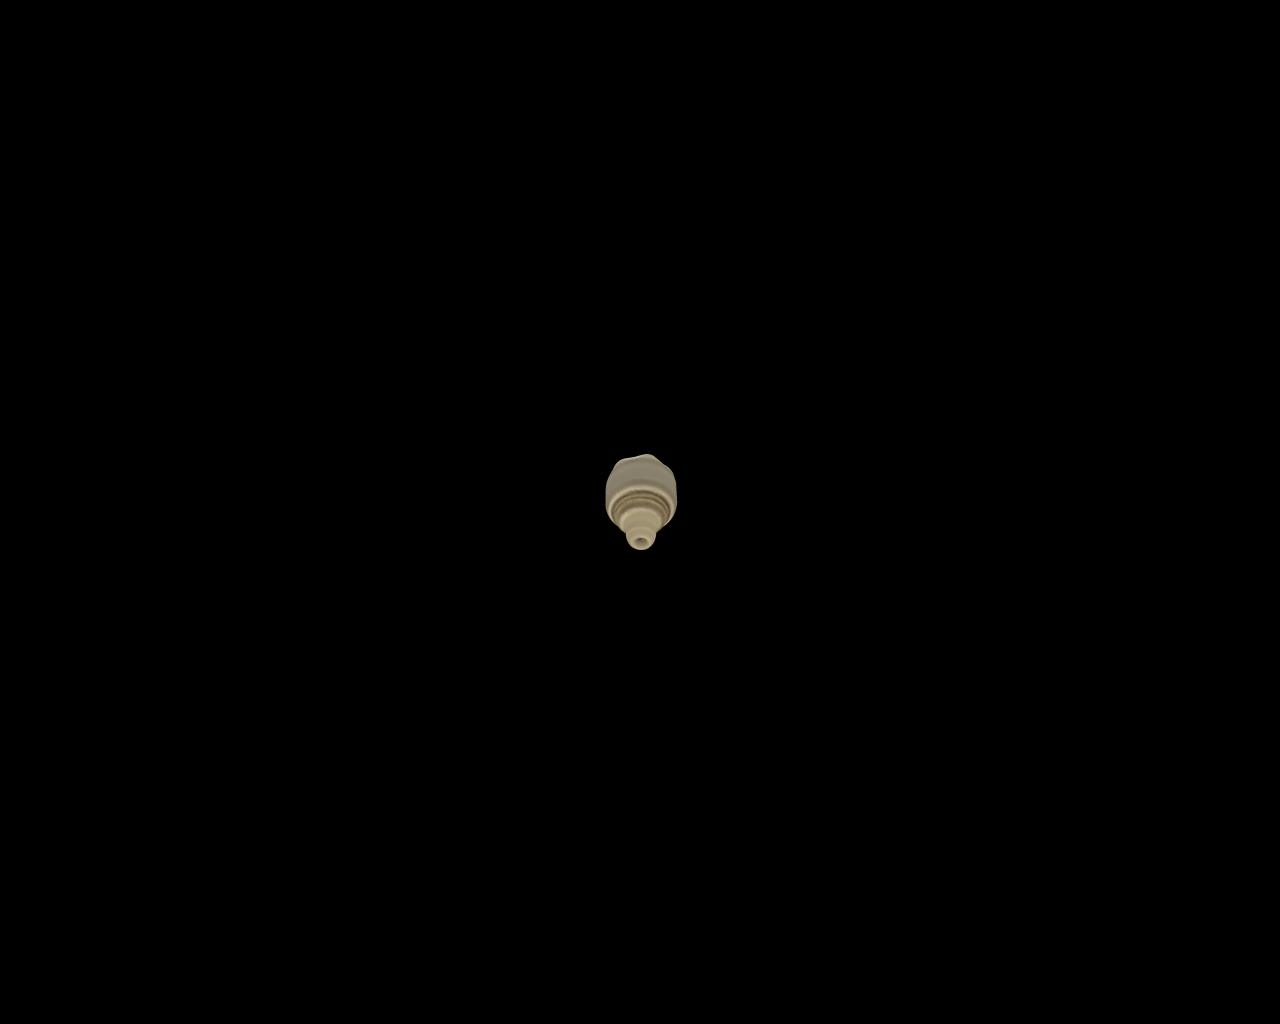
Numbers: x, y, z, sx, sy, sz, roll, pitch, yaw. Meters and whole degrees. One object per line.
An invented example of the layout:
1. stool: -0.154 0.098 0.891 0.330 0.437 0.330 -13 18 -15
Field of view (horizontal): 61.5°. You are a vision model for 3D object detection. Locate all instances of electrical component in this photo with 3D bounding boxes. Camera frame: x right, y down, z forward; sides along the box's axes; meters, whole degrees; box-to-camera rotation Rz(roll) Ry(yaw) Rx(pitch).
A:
1. electrical component: 0.001 -0.003 0.650 0.043 0.043 0.062 0 44 0
